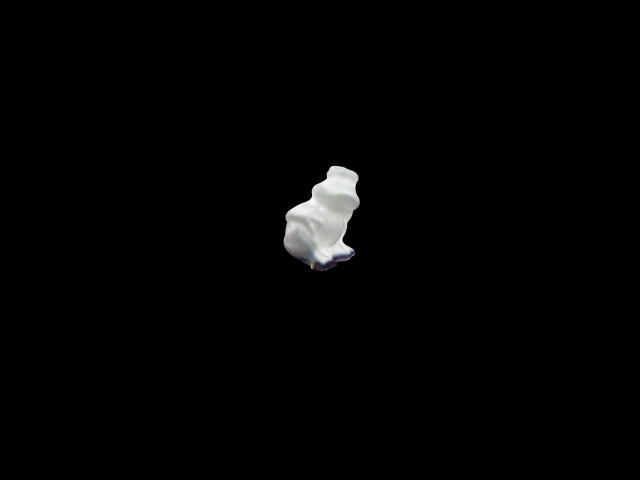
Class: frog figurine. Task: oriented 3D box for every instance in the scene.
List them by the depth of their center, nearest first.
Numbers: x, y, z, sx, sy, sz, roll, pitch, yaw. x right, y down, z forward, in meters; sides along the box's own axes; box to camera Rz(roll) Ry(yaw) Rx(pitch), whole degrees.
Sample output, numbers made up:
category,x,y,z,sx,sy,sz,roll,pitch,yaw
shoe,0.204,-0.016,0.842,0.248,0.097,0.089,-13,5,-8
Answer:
category,x,y,z,sx,sy,sz,roll,pitch,yaw
frog figurine,0.003,-0.043,0.850,0.138,0.158,0.123,-8,13,-39
